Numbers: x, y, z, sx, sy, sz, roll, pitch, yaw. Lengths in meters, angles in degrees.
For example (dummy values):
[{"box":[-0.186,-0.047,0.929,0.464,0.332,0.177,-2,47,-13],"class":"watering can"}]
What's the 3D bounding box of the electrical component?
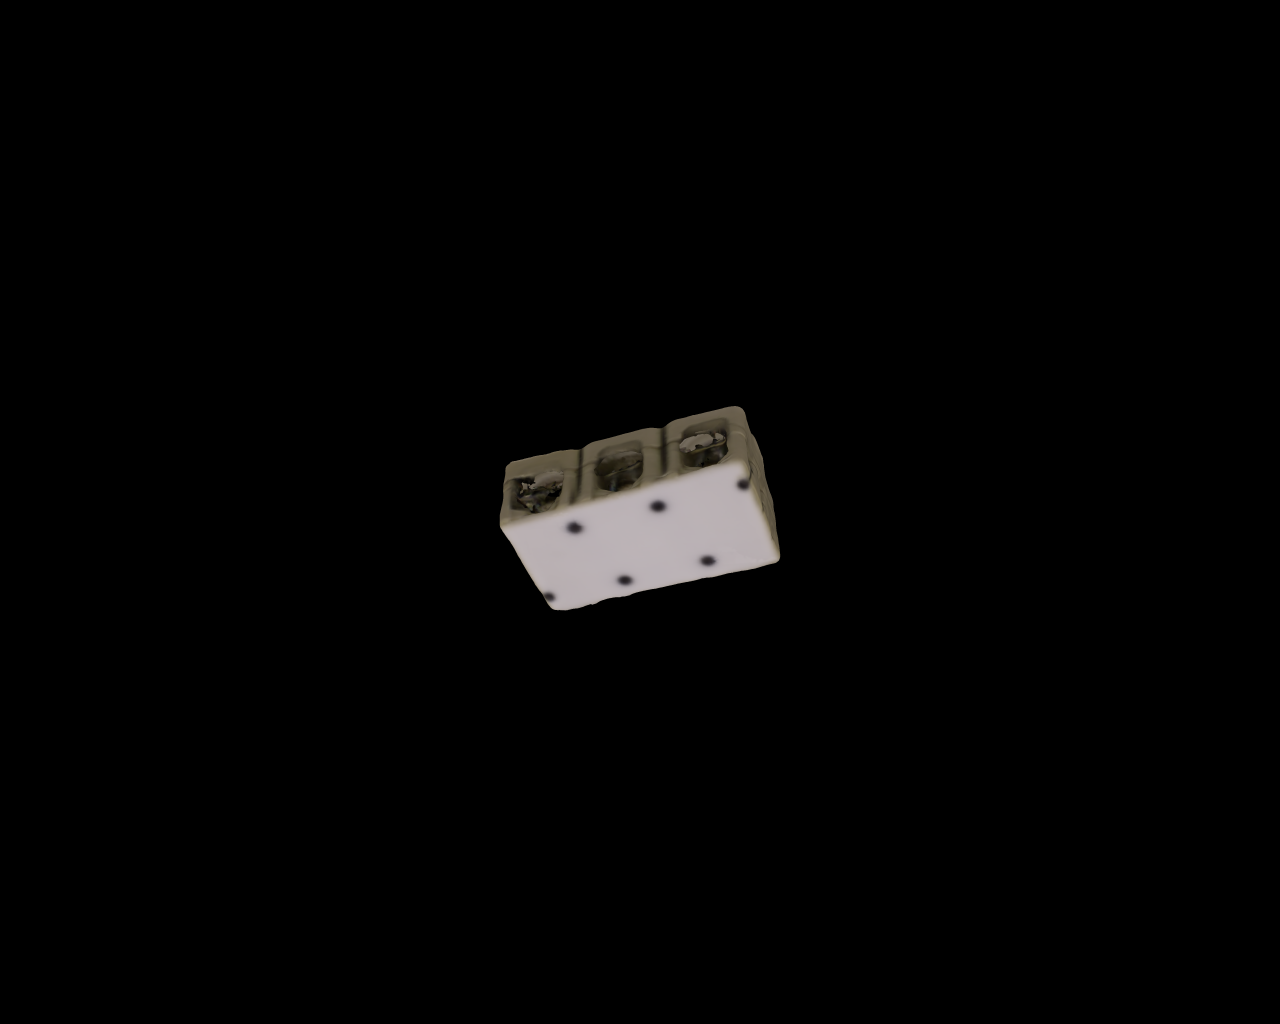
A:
[{"box":[0.001,-0.003,0.650,0.150,0.062,0.089,-13,-47,12],"class":"electrical component"}]
